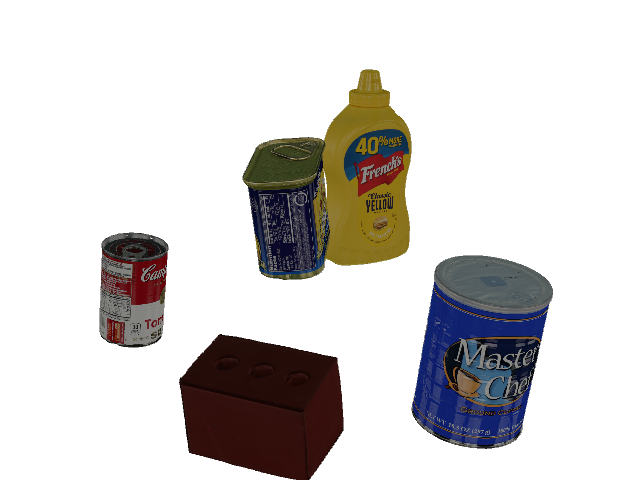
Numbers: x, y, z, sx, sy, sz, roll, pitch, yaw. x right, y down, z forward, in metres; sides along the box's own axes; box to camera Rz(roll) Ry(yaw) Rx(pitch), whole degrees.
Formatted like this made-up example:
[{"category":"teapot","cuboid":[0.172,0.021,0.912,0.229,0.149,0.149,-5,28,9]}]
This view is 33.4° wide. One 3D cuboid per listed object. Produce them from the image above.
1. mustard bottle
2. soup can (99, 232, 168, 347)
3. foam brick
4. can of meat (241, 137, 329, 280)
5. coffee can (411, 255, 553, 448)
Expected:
[{"category":"mustard bottle","cuboid":[0.047,-0.075,1.073,0.096,0.192,0.058,-9,19,-30]},{"category":"soup can","cuboid":[-0.195,0.052,1.107,0.068,0.102,0.068,6,21,-2]},{"category":"foam brick","cuboid":[-0.032,0.094,0.604,0.078,0.051,0.053,9,29,20]},{"category":"can of meat","cuboid":[-0.024,-0.026,0.851,0.057,0.084,0.102,-3,24,8]},{"category":"coffee can","cuboid":[0.141,0.097,0.947,0.103,0.140,0.103,6,23,-3]}]
